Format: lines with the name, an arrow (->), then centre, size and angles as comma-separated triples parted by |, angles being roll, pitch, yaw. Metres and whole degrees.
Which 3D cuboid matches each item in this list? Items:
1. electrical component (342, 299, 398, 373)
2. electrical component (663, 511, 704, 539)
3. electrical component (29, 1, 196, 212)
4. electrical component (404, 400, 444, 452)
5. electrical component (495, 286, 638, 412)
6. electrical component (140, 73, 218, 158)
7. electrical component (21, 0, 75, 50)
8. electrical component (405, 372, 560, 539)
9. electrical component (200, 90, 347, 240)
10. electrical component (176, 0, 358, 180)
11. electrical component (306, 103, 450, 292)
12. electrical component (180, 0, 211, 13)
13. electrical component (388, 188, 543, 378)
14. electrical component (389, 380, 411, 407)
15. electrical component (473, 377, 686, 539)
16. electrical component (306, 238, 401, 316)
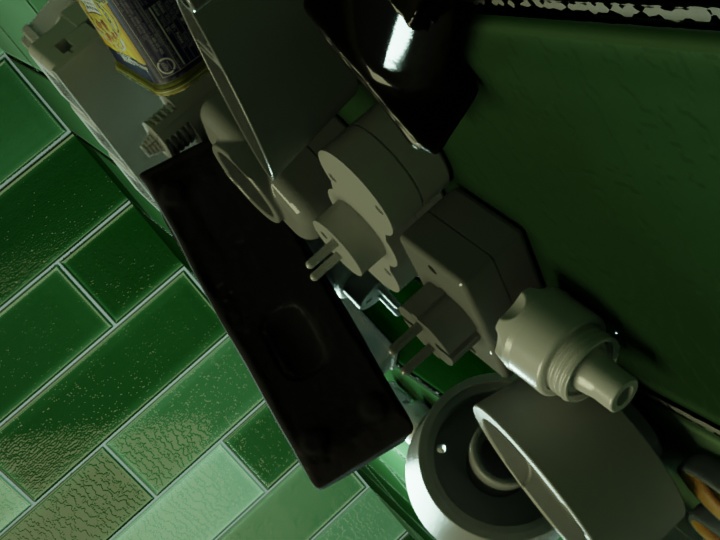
electrical component -> -0.012, 0.069, 1.018 | 0.099, 0.048, 0.099 | 46, 170, 11
electrical component -> 0.176, 0.193, 0.592 | 0.109, 0.056, 0.108 | 39, 150, 41
electrical component -> -0.154, -0.124, 0.774 | 0.062, 0.089, 0.150 | 38, 166, 44
electrical component -> 0.068, 0.162, 1.058 | 0.078, 0.040, 0.040 | 42, 168, 32
electrical component -> 0.093, 0.038, 0.471 | 0.062, 0.043, 0.043 | 39, 167, 37
electrical component -> -0.106, -0.101, 0.684 | 0.043, 0.081, 0.043 | 47, 170, 11
electrical component -> -0.197, -0.158, 0.863 | 0.109, 0.056, 0.109 | 44, -174, 23
electrical component -> 0.082, 0.112, 0.629 | 0.108, 0.108, 0.060 | 46, 164, 16
electrical component -> -0.043, -0.066, 0.606 | 0.095, 0.059, 0.053 | 46, 170, 12
electrical component -> -0.049, -0.099, 0.496 | 0.099, 0.064, 0.099 | 47, 170, 11
electrical component -> 0.002, -0.022, 0.542 | 0.052, 0.074, 0.138 | 45, 170, 17
electrical component -> -0.042, -0.118, 0.398 | 0.035, 0.061, 0.035 | 47, 170, 11
electrical component -> 0.045, 0.019, 0.512 | 0.047, 0.076, 0.083 | 40, 167, 41
electrical component -> 0.039, 0.149, 1.124 | 0.062, 0.048, 0.048 | 36, 165, 26
electrical component -> 0.113, 0.092, 0.530 | 0.108, 0.060, 0.108 | 53, 174, 8
electrical component -> 0.000, 0.000, 0.722 | 0.079, 0.043, 0.077 | 46, 170, 15
